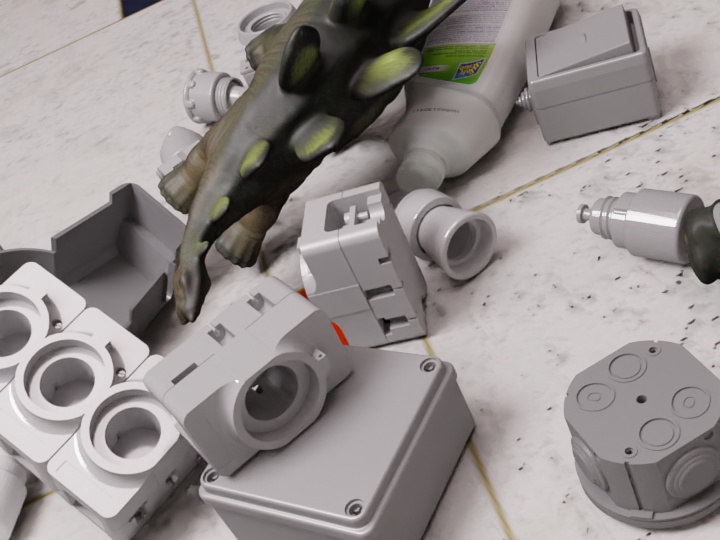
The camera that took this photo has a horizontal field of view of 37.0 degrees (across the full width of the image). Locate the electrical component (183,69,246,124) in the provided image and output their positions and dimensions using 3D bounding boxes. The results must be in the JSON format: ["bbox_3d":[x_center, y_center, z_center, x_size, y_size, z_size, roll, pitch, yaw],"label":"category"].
[{"bbox_3d":[-0.117,-0.148,0.924,0.062,0.048,0.048,6,48,25],"label":"electrical component"}]

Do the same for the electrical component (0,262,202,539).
[{"bbox_3d":[-0.167,0.074,0.628,0.150,0.061,0.089,34,63,15],"label":"electrical component"}]

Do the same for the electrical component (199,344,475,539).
[{"bbox_3d":[-0.011,0.097,0.571,0.109,0.056,0.108,5,48,33],"label":"electrical component"}]

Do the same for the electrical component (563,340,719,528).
[{"bbox_3d":[0.139,0.077,0.513,0.080,0.051,0.080,-16,39,13],"label":"electrical component"}]

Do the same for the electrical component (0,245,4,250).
[{"bbox_3d":[-0.329,0.021,0.839,0.113,0.057,0.078,-12,40,17],"label":"electrical component"}]

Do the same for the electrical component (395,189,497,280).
[{"bbox_3d":[0.053,-0.024,0.683,0.045,0.045,0.055,-39,39,-15],"label":"electrical component"}]

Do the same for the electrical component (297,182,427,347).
[{"bbox_3d":[0.000,0.000,0.649,0.056,0.089,0.050,-14,40,16],"label":"electrical component"}]

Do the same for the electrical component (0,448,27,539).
[{"bbox_3d":[-0.226,0.133,0.665,0.040,0.040,0.078,-12,40,18],"label":"electrical component"}]

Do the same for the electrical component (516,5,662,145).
[{"bbox_3d":[0.152,-0.134,0.740,0.096,0.061,0.061,-13,40,17],"label":"electrical component"}]

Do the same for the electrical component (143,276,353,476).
[{"bbox_3d":[-0.055,0.055,0.554,0.089,0.050,0.056,-39,39,-16],"label":"electrical component"}]

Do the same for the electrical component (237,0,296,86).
[{"bbox_3d":[-0.073,-0.198,0.943,0.078,0.057,0.058,-19,39,10],"label":"electrical component"}]

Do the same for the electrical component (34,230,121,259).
[{"bbox_3d":[-0.225,-0.006,0.820,0.077,0.044,0.079,-39,40,-16],"label":"electrical component"}]

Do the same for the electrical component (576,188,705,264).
[{"bbox_3d":[0.164,-0.028,0.627,0.078,0.040,0.040,12,52,38],"label":"electrical component"}]

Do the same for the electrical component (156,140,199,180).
[{"bbox_3d":[-0.112,-0.068,0.817,0.057,0.058,0.078,-38,44,-12],"label":"electrical component"}]

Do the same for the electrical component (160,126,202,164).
[{"bbox_3d":[-0.144,-0.096,0.881,0.040,0.040,0.078,-28,38,-2],"label":"electrical component"}]
